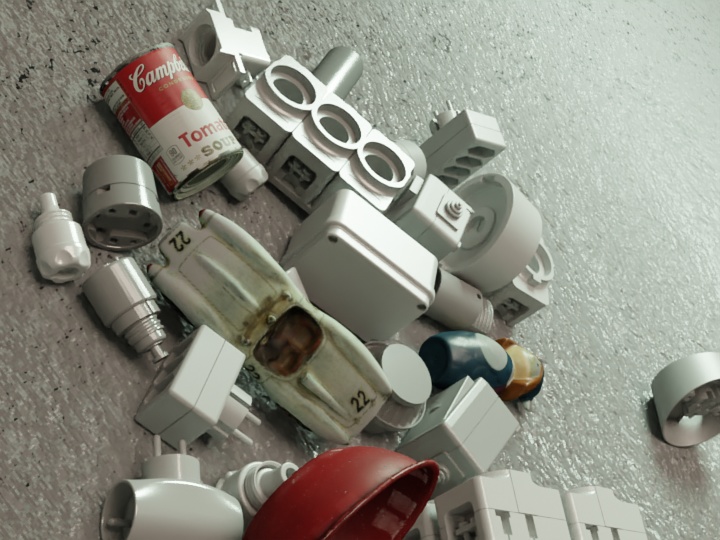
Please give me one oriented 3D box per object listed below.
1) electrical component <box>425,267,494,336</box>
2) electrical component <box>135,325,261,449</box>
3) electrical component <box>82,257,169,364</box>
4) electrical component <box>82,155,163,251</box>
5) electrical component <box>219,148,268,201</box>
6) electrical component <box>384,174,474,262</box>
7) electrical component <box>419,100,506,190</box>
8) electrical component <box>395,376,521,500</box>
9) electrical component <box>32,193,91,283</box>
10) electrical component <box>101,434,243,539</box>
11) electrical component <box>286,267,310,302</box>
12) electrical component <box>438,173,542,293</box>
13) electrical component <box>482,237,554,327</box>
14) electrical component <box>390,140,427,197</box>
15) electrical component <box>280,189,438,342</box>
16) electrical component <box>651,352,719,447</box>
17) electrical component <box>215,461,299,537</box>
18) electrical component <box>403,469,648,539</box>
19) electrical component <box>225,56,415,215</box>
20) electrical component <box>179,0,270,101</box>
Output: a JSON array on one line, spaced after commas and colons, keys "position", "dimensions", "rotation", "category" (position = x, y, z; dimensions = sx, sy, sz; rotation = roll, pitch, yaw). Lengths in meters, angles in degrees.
[{"position": [0.090, 0.032, 0.976], "dimensions": [0.081, 0.043, 0.043], "rotation": [28, 44, -28], "category": "electrical component"}, {"position": [-0.100, 0.090, 0.731], "dimensions": [0.077, 0.047, 0.065], "rotation": [39, 40, -17], "category": "electrical component"}, {"position": [-0.155, 0.028, 0.729], "dimensions": [0.040, 0.040, 0.078], "rotation": [-27, 82, -52], "category": "electrical component"}, {"position": [-0.170, -0.048, 0.764], "dimensions": [0.055, 0.055, 0.047], "rotation": [16, 47, -38], "category": "electrical component"}, {"position": [-0.105, -0.088, 0.877], "dimensions": [0.061, 0.035, 0.035], "rotation": [49, 38, -2], "category": "electrical component"}, {"position": [0.051, -0.038, 0.949], "dimensions": [0.061, 0.096, 0.061], "rotation": [40, 39, -10], "category": "electrical component"}, {"position": [0.092, -0.134, 1.078], "dimensions": [0.047, 0.083, 0.075], "rotation": [9, 55, -42], "category": "electrical component"}, {"position": [0.074, 0.136, 0.863], "dimensions": [0.061, 0.062, 0.096], "rotation": [52, 38, -1], "category": "electrical component"}, {"position": [-0.204, -0.024, 0.724], "dimensions": [0.035, 0.035, 0.061], "rotation": [3, 56, -45], "category": "electrical component"}, {"position": [-0.118, 0.141, 0.675], "dimensions": [0.077, 0.043, 0.079], "rotation": [18, 49, -36], "category": "electrical component"}, {"position": [-0.051, 0.036, 0.831], "dimensions": [0.065, 0.044, 0.044], "rotation": [57, 37, -2], "category": "electrical component"}, {"position": [0.121, -0.030, 1.011], "dimensions": [0.060, 0.108, 0.108], "rotation": [34, 41, -31], "category": "electrical component"}, {"position": [0.152, 0.000, 1.057], "dimensions": [0.050, 0.056, 0.089], "rotation": [29, 43, -27], "category": "electrical component"}, {"position": [0.030, -0.095, 1.007], "dimensions": [0.047, 0.055, 0.055], "rotation": [-17, 74, -54], "category": "electrical component"}, {"position": [0.000, 0.000, 0.881], "dimensions": [0.113, 0.078, 0.057], "rotation": [37, 37, -19], "category": "electrical component"}, {"position": [0.358, 0.134, 1.135], "dimensions": [0.099, 0.099, 0.064], "rotation": [22, 41, -34], "category": "electrical component"}, {"position": [-0.063, 0.147, 0.712], "dimensions": [0.048, 0.062, 0.048], "rotation": [27, 44, -30], "category": "electrical component"}, {"position": [0.123, 0.207, 0.822], "dimensions": [0.186, 0.105, 0.060], "rotation": [18, 50, -37], "category": "electrical component"}, {"position": [-0.034, -0.106, 0.928], "dimensions": [0.150, 0.061, 0.089], "rotation": [40, 39, -5], "category": "electrical component"}, {"position": [-0.117, -0.191, 0.942], "dimensions": [0.064, 0.042, 0.081], "rotation": [5, 59, -48], "category": "electrical component"}]
